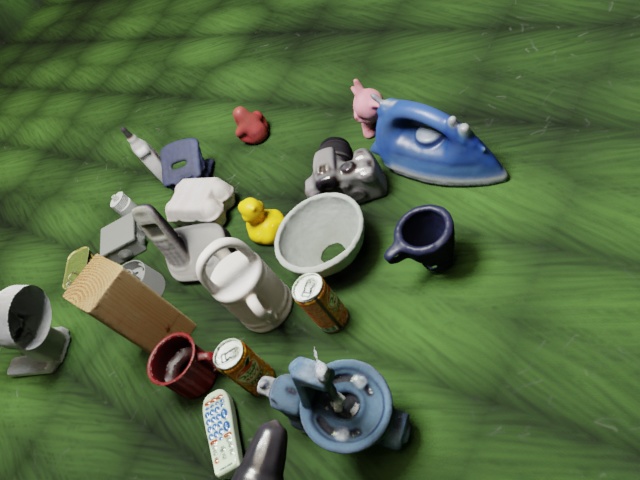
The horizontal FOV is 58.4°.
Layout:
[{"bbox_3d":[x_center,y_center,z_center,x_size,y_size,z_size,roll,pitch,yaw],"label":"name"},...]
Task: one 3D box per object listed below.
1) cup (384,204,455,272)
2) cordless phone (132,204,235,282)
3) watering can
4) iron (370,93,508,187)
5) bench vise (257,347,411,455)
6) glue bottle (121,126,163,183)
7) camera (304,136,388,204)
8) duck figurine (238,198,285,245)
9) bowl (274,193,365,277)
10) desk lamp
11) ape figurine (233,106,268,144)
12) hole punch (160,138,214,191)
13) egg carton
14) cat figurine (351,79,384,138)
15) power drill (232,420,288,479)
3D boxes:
[{"bbox_3d":[0.160,0.014,0.883,0.118,0.095,0.091,-36,46,1],"label":"cup"},{"bbox_3d":[-0.254,-0.004,1.071,0.147,0.186,0.094,-11,51,23],"label":"cordless phone"},{"bbox_3d":[-0.136,0.064,0.945,0.172,0.195,0.101,20,68,39],"label":"watering can"},{"bbox_3d":[0.196,-0.181,0.983,0.257,0.142,0.119,24,70,40],"label":"iron"},{"bbox_3d":[-0.007,0.210,0.739,0.207,0.220,0.121,-12,51,22],"label":"bench vise"},{"bbox_3d":[-0.396,-0.196,1.310,0.037,0.174,0.078,-38,46,-2],"label":"glue bottle"},{"bbox_3d":[0.040,-0.139,1.066,0.143,0.101,0.137,-16,49,19],"label":"camera"},{"bbox_3d":[-0.116,-0.043,1.092,0.104,0.086,0.077,29,73,41],"label":"duck figurine"},{"bbox_3d":[0.009,0.004,0.992,0.167,0.075,0.167,-15,50,19],"label":"bowl"},{"bbox_3d":[-0.588,0.177,1.102,0.202,0.214,0.118,-12,51,22],"label":"desk lamp"},{"bbox_3d":[-0.162,-0.264,1.286,0.078,0.092,0.076,-37,46,0],"label":"ape figurine"},{"bbox_3d":[-0.303,-0.164,1.289,0.108,0.091,0.101,-14,50,20],"label":"hole punch"},{"bbox_3d":[-0.252,-0.078,1.208,0.149,0.070,0.107,0,56,30],"label":"egg carton"},{"bbox_3d":[0.092,-0.269,1.126,0.067,0.118,0.127,-25,47,11],"label":"cat figurine"},{"bbox_3d":[-0.056,0.349,0.667,0.075,0.209,0.230,5,59,33],"label":"power drill"}]
